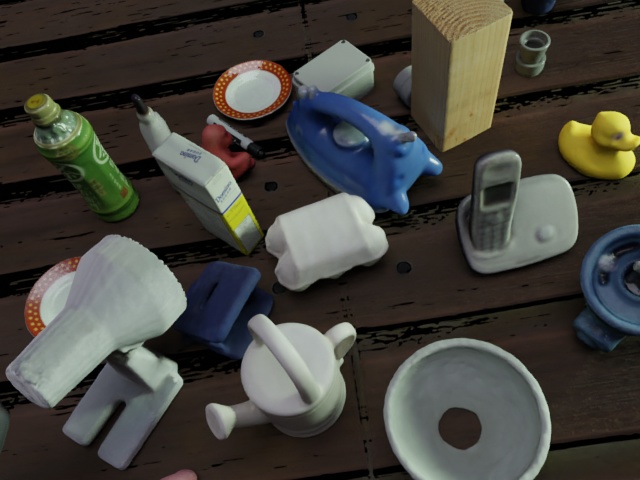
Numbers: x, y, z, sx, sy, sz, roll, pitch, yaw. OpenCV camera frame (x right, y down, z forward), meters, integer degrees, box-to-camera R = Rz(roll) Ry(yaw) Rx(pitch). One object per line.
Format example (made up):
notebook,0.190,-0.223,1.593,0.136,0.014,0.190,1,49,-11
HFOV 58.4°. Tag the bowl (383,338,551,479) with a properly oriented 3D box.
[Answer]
bowl,0.153,0.195,0.612,0.167,0.075,0.167,-4,60,7

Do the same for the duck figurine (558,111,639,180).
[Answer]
duck figurine,0.374,-0.137,0.762,0.104,0.086,0.077,36,71,25

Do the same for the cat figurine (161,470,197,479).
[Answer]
cat figurine,-0.200,0.279,0.593,0.128,0.118,0.067,-20,60,-3

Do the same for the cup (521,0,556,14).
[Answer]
cup,0.365,-0.404,0.910,0.092,0.095,0.117,-37,62,-12

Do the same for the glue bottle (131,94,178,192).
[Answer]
glue bottle,-0.225,-0.142,0.803,0.037,0.173,0.078,-27,60,-7

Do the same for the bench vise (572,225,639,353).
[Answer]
bench vise,0.358,0.005,0.606,0.121,0.220,0.208,25,67,21

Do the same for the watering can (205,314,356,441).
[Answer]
watering can,-0.036,0.145,0.600,0.100,0.194,0.173,25,67,21

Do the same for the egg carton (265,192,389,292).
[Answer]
egg carton,0.007,0.003,0.747,0.150,0.069,0.107,-21,60,-4

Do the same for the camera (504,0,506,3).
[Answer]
camera,0.249,-0.414,0.929,0.142,0.101,0.137,38,72,25

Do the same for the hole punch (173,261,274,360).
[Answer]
hole punch,-0.126,0.082,0.709,0.101,0.091,0.109,19,65,18

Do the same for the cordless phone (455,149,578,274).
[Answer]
cordless phone,0.236,-0.045,0.672,0.147,0.185,0.094,-18,59,-1

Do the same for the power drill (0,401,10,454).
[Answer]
power drill,-0.333,0.283,0.557,0.075,0.209,0.230,18,65,18

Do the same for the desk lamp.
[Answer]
desk lamp,-0.228,0.125,0.629,0.117,0.214,0.203,22,66,20

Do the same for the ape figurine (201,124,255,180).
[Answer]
ape figurine,-0.143,-0.131,0.832,0.076,0.092,0.077,-32,61,-10

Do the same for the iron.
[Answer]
iron,0.037,-0.148,0.786,0.257,0.142,0.119,33,70,24
